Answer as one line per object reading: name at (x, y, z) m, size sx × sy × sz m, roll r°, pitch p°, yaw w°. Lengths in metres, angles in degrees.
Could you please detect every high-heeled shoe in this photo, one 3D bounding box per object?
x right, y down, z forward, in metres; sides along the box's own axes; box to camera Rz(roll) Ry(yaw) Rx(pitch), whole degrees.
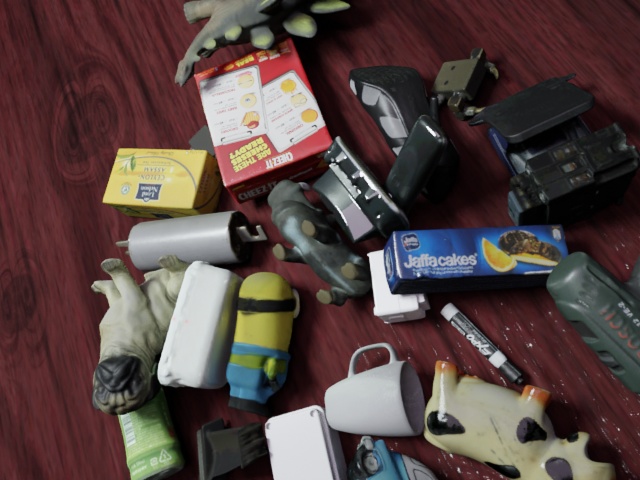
high-heeled shoe at (0.112, -0.157, 0.760) m, size 0.086 × 0.145 × 0.249 m, roll -18°, pitch 34°, yaw -15°

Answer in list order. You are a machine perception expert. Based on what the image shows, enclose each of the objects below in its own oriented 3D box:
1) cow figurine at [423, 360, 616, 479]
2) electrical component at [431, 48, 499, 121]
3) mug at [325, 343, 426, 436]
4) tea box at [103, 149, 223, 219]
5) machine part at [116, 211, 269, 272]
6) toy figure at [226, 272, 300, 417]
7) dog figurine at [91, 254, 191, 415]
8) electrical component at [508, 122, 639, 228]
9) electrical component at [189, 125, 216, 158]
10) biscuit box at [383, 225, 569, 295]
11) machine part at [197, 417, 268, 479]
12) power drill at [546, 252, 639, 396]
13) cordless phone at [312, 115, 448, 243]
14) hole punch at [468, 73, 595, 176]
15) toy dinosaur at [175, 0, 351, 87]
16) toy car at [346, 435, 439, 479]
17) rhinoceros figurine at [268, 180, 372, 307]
cow figurine at (0.205, 0.216, 0.569) m, size 0.195 × 0.085 × 0.127 m, roll 14°, pitch 78°, yaw 26°
electrical component at (0.200, -0.213, 0.744) m, size 0.078 × 0.045 × 0.102 m, roll 5°, pitch 68°, yaw 51°
mug at (0.059, 0.181, 0.638) m, size 0.107 × 0.080 × 0.109 m, roll -18°, pitch 71°, yaw 22°
tea box at (-0.244, -0.087, 0.845) m, size 0.170 × 0.068 × 0.098 m, roll 4°, pitch 73°, yaw 20°
machine part at (-0.190, 0.003, 0.791) m, size 0.243 × 0.079 × 0.079 m, roll -6°, pitch 70°, yaw 17°
toy figure at (-0.076, 0.131, 0.697) m, size 0.082 × 0.089 × 0.180 m, roll 8°, pitch 73°, yaw 15°
dog figurine at (-0.218, 0.129, 0.720) m, size 0.172 × 0.121 × 0.190 m, roll -6°, pitch 66°, yaw -23°
electrical component at (0.284, -0.061, 0.619) m, size 0.134 × 0.114 × 0.058 m, roll -25°, pitch 62°, yaw 11°
electrical component at (-0.178, -0.151, 0.869) m, size 0.094 × 0.021 × 0.063 m, roll -44°, pitch 64°, yaw 1°
biscuit box at (0.178, 0.023, 0.619) m, size 0.203 × 0.062 × 0.059 m, roll -3°, pitch 70°, yaw -6°
machine part at (-0.117, 0.260, 0.671) m, size 0.139 × 0.039 × 0.084 m, roll -29°, pitch 53°, yaw 44°
power drill at (0.370, 0.064, 0.557) m, size 0.232 × 0.086 × 0.207 m, roll 39°, pitch 89°, yaw 5°
cordless phone at (0.076, -0.098, 0.670) m, size 0.089 × 0.184 × 0.147 m, roll -17°, pitch 60°, yaw -33°
hole punch at (0.277, -0.135, 0.674) m, size 0.142 × 0.092 × 0.116 m, roll -27°, pitch 32°, yaw 12°
toy dinosaur at (-0.046, -0.386, 0.837) m, size 0.199 × 0.104 × 0.471 m, roll 26°, pitch 66°, yaw 37°
toy car at (0.089, 0.296, 0.584) m, size 0.103 × 0.109 × 0.162 m, roll -6°, pitch 56°, yaw -6°
rhinoceros figurine at (-0.001, -0.002, 0.709) m, size 0.190 × 0.112 × 0.073 m, roll 48°, pitch 120°, yaw 14°
